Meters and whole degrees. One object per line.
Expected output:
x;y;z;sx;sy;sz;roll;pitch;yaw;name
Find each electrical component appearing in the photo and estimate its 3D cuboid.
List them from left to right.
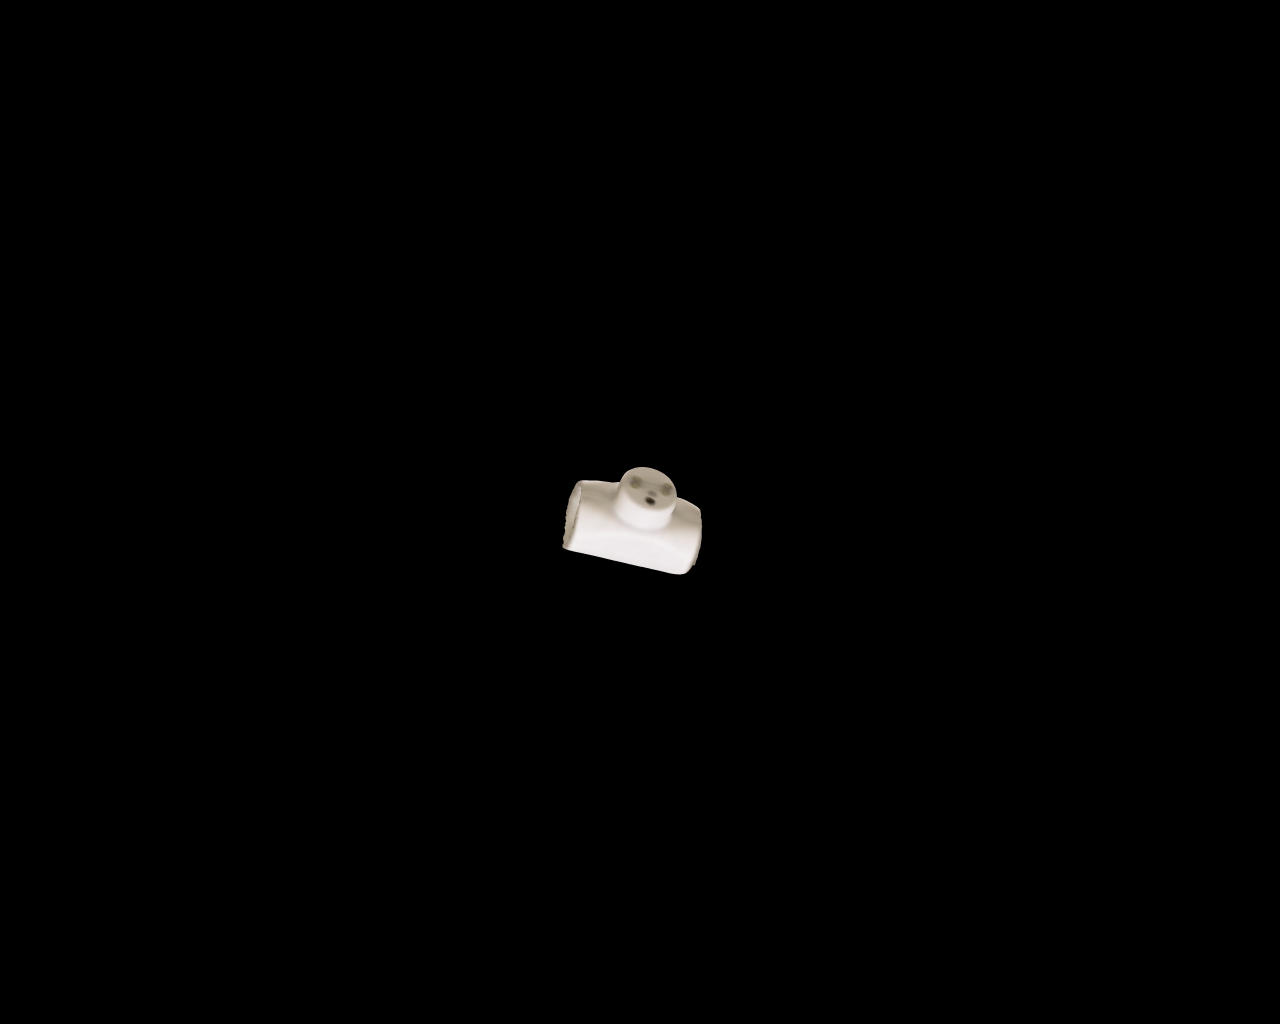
0.001;-0.003;0.650;0.077;0.044;0.079;13;-47;-12;electrical component
